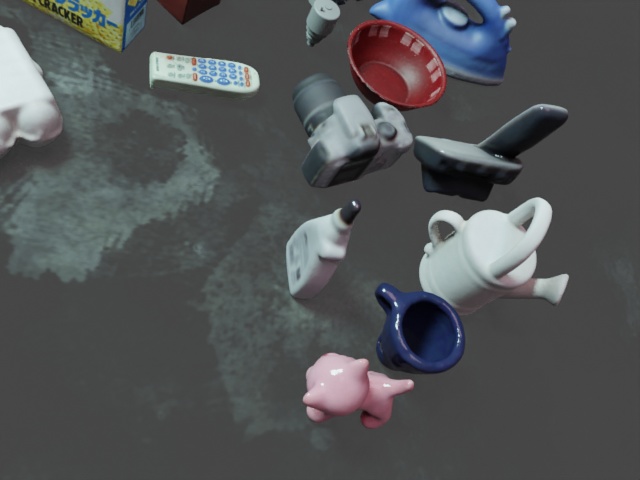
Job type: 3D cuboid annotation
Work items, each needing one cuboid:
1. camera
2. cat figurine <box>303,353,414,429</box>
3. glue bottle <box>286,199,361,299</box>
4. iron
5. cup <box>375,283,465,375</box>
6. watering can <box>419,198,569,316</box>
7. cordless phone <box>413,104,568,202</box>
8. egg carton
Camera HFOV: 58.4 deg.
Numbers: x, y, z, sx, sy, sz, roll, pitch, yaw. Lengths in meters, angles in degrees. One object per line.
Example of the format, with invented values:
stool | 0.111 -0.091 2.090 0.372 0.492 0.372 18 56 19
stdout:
camera | 0.035 -0.157 0.753 0.143 0.100 0.137 -19 74 -29
cat figurine | 0.035 0.152 0.593 0.128 0.117 0.067 8 63 -19
glue bottle | 0.006 0.002 0.621 0.037 0.173 0.078 4 64 -20
iron | 0.216 -0.350 0.899 0.258 0.141 0.119 25 59 -10
cup | 0.094 0.106 0.654 0.118 0.094 0.092 45 58 3
watering can | 0.216 0.018 0.689 0.173 0.193 0.101 16 60 -15
cordless phone | 0.226 -0.137 0.773 0.148 0.184 0.094 3 65 -21
egg carton | -0.348 -0.159 0.612 0.107 0.069 0.150 -28 79 -31
